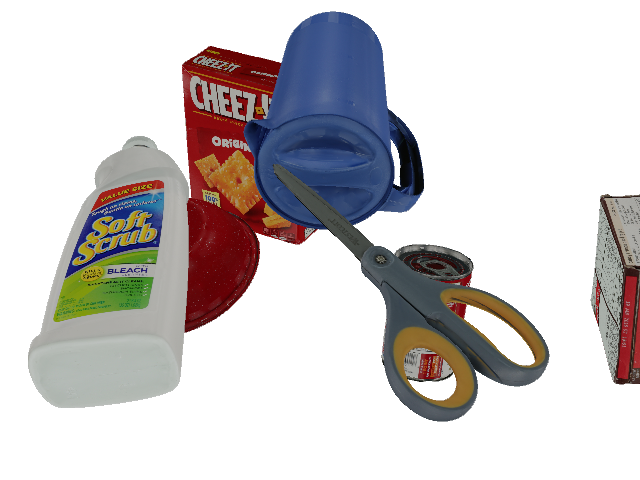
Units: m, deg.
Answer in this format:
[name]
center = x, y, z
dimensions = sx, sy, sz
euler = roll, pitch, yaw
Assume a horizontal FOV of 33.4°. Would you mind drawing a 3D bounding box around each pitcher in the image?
[pitcher]
center = 0.019, -0.128, 1.089
dimensions = 0.145, 0.149, 0.242
euler = -13, 37, 14

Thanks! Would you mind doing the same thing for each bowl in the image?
[bowl]
center = -0.141, 0.012, 0.999
dimensions = 0.162, 0.162, 0.055
euler = 0, -41, 21

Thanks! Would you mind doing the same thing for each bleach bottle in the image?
[bleach bottle]
center = -0.150, 0.007, 0.798
dimensions = 0.102, 0.068, 0.251
euler = -7, 41, 1

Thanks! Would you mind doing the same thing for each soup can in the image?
[soup can]
center = 0.091, 0.063, 0.924
dimensions = 0.068, 0.102, 0.068
euler = 5, 22, -2

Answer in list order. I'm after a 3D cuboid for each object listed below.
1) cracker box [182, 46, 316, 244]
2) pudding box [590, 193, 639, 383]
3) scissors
[cracker box]
center = -0.082, -0.114, 1.312
dimensions = 0.164, 0.214, 0.072
euler = 17, 38, 24
[pudding box]
center = 0.211, 0.030, 0.722
dimensions = 0.039, 0.090, 0.113
euler = 0, 27, 4
[scissors]
center = 0.028, 0.029, 0.588
dimensions = 0.202, 0.016, 0.096
euler = 30, 52, 19
